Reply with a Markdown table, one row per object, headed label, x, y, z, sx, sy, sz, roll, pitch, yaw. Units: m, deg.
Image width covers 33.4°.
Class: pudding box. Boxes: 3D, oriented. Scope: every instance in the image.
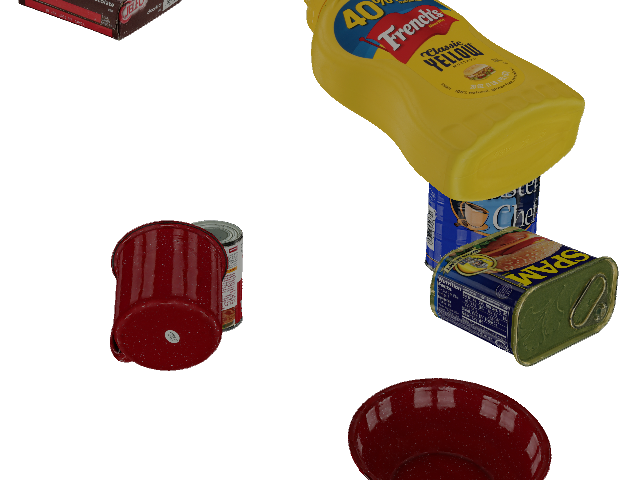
| label | x | y | z | sx | sy | sz | roll | pitch | yaw |
| --- | --- | --- | --- | --- | --- | --- | --- | --- | --- |
| pudding box | -0.164 | -0.200 | 0.823 | 0.090 | 0.039 | 0.113 | 22 | 34 | 12 |

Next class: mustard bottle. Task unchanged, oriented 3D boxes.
| label | x | y | z | sx | sy | sz | roll | pitch | yaw |
| --- | --- | --- | --- | --- | --- | --- | --- | --- | --- |
| mustard bottle | 0.051 | -0.101 | 0.609 | 0.096 | 0.058 | 0.192 | -25 | 50 | -26 |

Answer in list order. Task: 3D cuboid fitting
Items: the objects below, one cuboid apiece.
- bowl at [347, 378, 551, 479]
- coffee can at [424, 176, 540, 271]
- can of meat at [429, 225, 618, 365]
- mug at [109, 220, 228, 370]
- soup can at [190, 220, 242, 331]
| label | x | y | z | sx | sy | sz | roll | pitch | yaw |
| --- | --- | --- | --- | --- | --- | --- | --- | --- | --- |
| bowl | 0.102 | 0.181 | 0.864 | 0.162 | 0.055 | 0.162 | 1 | 31 | -1 |
| coffee can | 0.150 | -0.044 | 0.981 | 0.103 | 0.140 | 0.103 | 0 | 18 | 0 |
| can of meat | 0.138 | 0.034 | 0.732 | 0.101 | 0.057 | 0.084 | -19 | 29 | -34 |
| mug | -0.125 | 0.052 | 0.828 | 0.117 | 0.081 | 0.093 | -37 | -54 | 26 |
| soup can | -0.116 | 0.038 | 1.129 | 0.068 | 0.102 | 0.068 | 2 | 23 | -1 |
